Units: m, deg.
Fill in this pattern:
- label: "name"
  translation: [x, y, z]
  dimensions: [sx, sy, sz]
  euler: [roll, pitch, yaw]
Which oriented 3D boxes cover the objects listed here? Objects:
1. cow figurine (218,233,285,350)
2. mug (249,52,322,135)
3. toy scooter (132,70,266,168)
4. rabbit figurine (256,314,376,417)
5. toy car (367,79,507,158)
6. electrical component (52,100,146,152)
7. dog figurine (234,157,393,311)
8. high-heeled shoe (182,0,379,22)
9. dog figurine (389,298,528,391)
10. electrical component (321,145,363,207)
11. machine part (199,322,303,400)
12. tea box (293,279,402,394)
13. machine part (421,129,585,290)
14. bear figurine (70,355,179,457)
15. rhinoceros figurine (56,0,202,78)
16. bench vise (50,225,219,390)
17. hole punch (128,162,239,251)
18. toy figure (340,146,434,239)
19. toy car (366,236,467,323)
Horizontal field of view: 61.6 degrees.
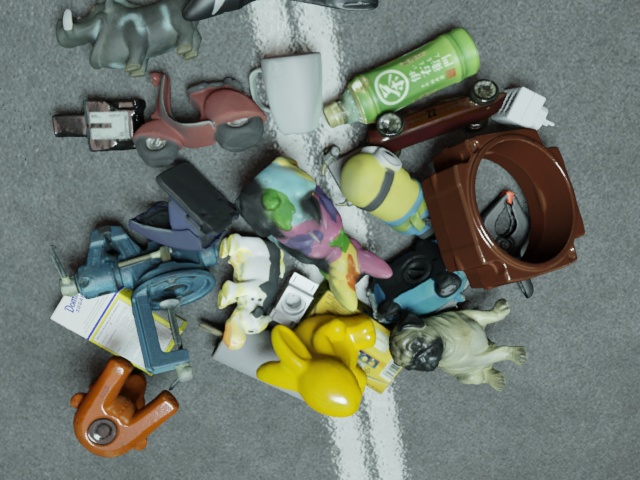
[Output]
- label: "cow figurine"
  translation: [-0.098, 0.076, 0.787]
  dimensions: [0.098, 0.068, 0.167]
  euler: [5, 75, -24]
- label: "mug"
  translation: [-0.046, -0.202, 0.750]
  dimensions: [0.110, 0.081, 0.107]
  euler: [-2, 110, 18]
- label: "toy scooter"
  translation: [-0.173, -0.181, 0.746]
  dimensions: [0.184, 0.075, 0.135]
  euler: [-15, 75, -13]
- label: "rabbit figurine"
  translation: [0.005, 0.163, 0.714]
  dimensions: [0.162, 0.173, 0.121]
  euler: [20, 106, -11]
- label: "toy car"
  translation: [0.162, -0.171, 0.761]
  dimensions: [0.202, 0.089, 0.053]
  euler: [-21, 69, 1]
- label: "electrical component"
  translation: [-0.307, -0.159, 0.757]
  dimensions: [0.119, 0.048, 0.074]
  euler: [-5, 102, -1]
- label: "dog figurine"
  translation: [-0.002, -0.002, 0.749]
  dimensions: [0.219, 0.191, 0.108]
  euler: [45, 90, 4]
- label: "high-heeled shoe"
  translation: [-0.045, -0.315, 0.714]
  dimensions: [0.249, 0.086, 0.145]
  euler: [-36, 95, -5]
- label: "dog figurine"
  translation: [0.177, 0.163, 0.796]
  dimensions: [0.191, 0.121, 0.172]
  euler: [-2, 137, -13]
- label: "electrical component"
  translation: [0.045, -0.096, 0.792]
  dimensions: [0.078, 0.045, 0.102]
  euler: [-23, 103, 3]
- label: "machine part"
  translation: [-0.075, 0.182, 0.830]
  dimensions: [0.243, 0.079, 0.079]
  euler: [28, 99, -7]
- label: "tea box"
  translation: [0.050, 0.149, 0.834]
  dimensions: [0.169, 0.068, 0.098]
  euler: [36, 98, -9]
- label: "machine part"
  translation: [0.255, -0.044, 0.736]
  dimensions: [0.201, 0.087, 0.201]
  euler: [-12, 84, -24]
- label: "bear figurine"
  translation: [-0.281, 0.232, 0.783]
  dimensions: [0.120, 0.196, 0.132]
  euler: [41, 84, -6]
- label: "rhinoceros figurine"
  translation: [-0.254, -0.279, 0.722]
  dimensions: [0.190, 0.073, 0.112]
  euler: [-11, 104, -1]
- label: "bench vise"
  translation: [-0.238, 0.086, 0.747]
  dimensions: [0.223, 0.128, 0.241]
  euler: [-9, 64, -27]
- label: "hole punch"
  translation: [-0.189, -0.033, 0.753]
  dimensions: [0.116, 0.142, 0.092]
  euler: [43, 106, -6]
- label: "toy figure"
  translation: [0.104, -0.059, 0.758]
  dimensions: [0.180, 0.082, 0.089]
  euler: [40, 65, -37]
- label: "toy car"
  translation: [0.157, 0.075, 0.810]
  dimensions: [0.162, 0.109, 0.102]
  euler: [-36, 127, 12]
